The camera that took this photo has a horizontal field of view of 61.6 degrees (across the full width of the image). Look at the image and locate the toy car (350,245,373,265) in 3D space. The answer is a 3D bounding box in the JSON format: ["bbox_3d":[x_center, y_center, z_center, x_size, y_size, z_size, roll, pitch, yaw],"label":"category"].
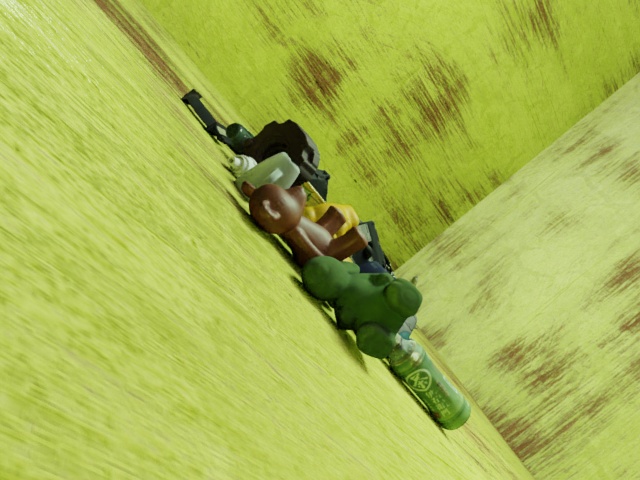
[{"bbox_3d":[0.094,0.084,1.190,0.056,0.073,0.201,10,-49,47],"label":"toy car"}]

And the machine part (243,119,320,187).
[{"bbox_3d":[-0.089,-0.171,1.137,0.179,0.179,0.056,53,7,34],"label":"machine part"}]

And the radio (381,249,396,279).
[{"bbox_3d":[0.186,0.138,1.546,0.131,0.073,0.230,45,25,-55],"label":"radio"}]

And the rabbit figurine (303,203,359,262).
[{"bbox_3d":[0.024,0.015,1.070,0.162,0.122,0.173,18,53,-73],"label":"rabbit figurine"}]

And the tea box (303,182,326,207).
[{"bbox_3d":[-0.024,-0.072,1.404,0.169,0.098,0.068,47,4,-20],"label":"tea box"}]

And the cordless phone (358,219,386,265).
[{"bbox_3d":[0.073,0.025,1.320,0.184,0.089,0.146,161,-86,-70],"label":"cordless phone"}]

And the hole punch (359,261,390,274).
[{"bbox_3d":[0.085,0.102,0.974,0.092,0.116,0.142,36,13,-40],"label":"hole punch"}]

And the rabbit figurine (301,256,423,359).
[{"bbox_3d":[0.049,0.074,0.822,0.170,0.121,0.159,35,3,-9],"label":"rabbit figurine"}]

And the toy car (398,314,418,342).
[{"bbox_3d":[0.147,0.166,1.098,0.109,0.103,0.162,51,6,-9],"label":"toy car"}]

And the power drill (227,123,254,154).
[{"bbox_3d":[-0.139,-0.192,1.370,0.231,0.086,0.207,42,13,-52],"label":"power drill"}]

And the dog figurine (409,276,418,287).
[{"bbox_3d":[0.141,0.139,1.372,0.191,0.121,0.172,16,23,6],"label":"dog figurine"}]

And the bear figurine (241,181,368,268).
[{"bbox_3d":[-0.029,-0.037,0.877,0.195,0.132,0.120,55,-5,-39],"label":"bear figurine"}]

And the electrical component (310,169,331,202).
[{"bbox_3d":[-0.039,-0.127,1.482,0.058,0.115,0.134,-122,-145,-53],"label":"electrical component"}]

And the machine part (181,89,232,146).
[{"bbox_3d":[-0.247,-0.267,1.185,0.139,0.039,0.084,52,12,1],"label":"machine part"}]

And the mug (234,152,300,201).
[{"bbox_3d":[-0.091,-0.110,0.965,0.081,0.107,0.109,49,2,-2],"label":"mug"}]
